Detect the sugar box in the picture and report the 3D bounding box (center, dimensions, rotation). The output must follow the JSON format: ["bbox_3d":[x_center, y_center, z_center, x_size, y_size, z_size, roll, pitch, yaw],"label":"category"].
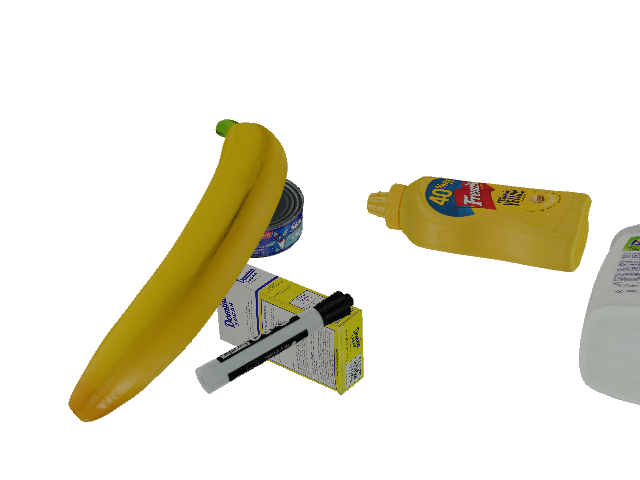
[{"bbox_3d":[-0.035,0.092,1.159,0.176,0.093,0.048,23,39,34],"label":"sugar box"}]

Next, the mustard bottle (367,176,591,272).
[{"bbox_3d":[0.134,-0.020,0.933,0.192,0.058,0.096,8,29,19],"label":"mustard bottle"}]

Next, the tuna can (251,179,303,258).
[{"bbox_3d":[-0.057,-0.023,0.937,0.086,0.034,0.086,1,38,-1],"label":"tuna can"}]

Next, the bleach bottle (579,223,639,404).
[{"bbox_3d":[0.246,0.035,0.747,0.103,0.068,0.250,9,20,19],"label":"bleach bottle"}]

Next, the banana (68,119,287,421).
[{"bbox_3d":[-0.060,0.005,0.540,0.037,0.197,0.070,39,-36,-20],"label":"banana"}]

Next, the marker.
[{"bbox_3d":[-0.028,0.067,0.726,0.121,0.020,0.020,-28,11,-21],"label":"marker"}]
